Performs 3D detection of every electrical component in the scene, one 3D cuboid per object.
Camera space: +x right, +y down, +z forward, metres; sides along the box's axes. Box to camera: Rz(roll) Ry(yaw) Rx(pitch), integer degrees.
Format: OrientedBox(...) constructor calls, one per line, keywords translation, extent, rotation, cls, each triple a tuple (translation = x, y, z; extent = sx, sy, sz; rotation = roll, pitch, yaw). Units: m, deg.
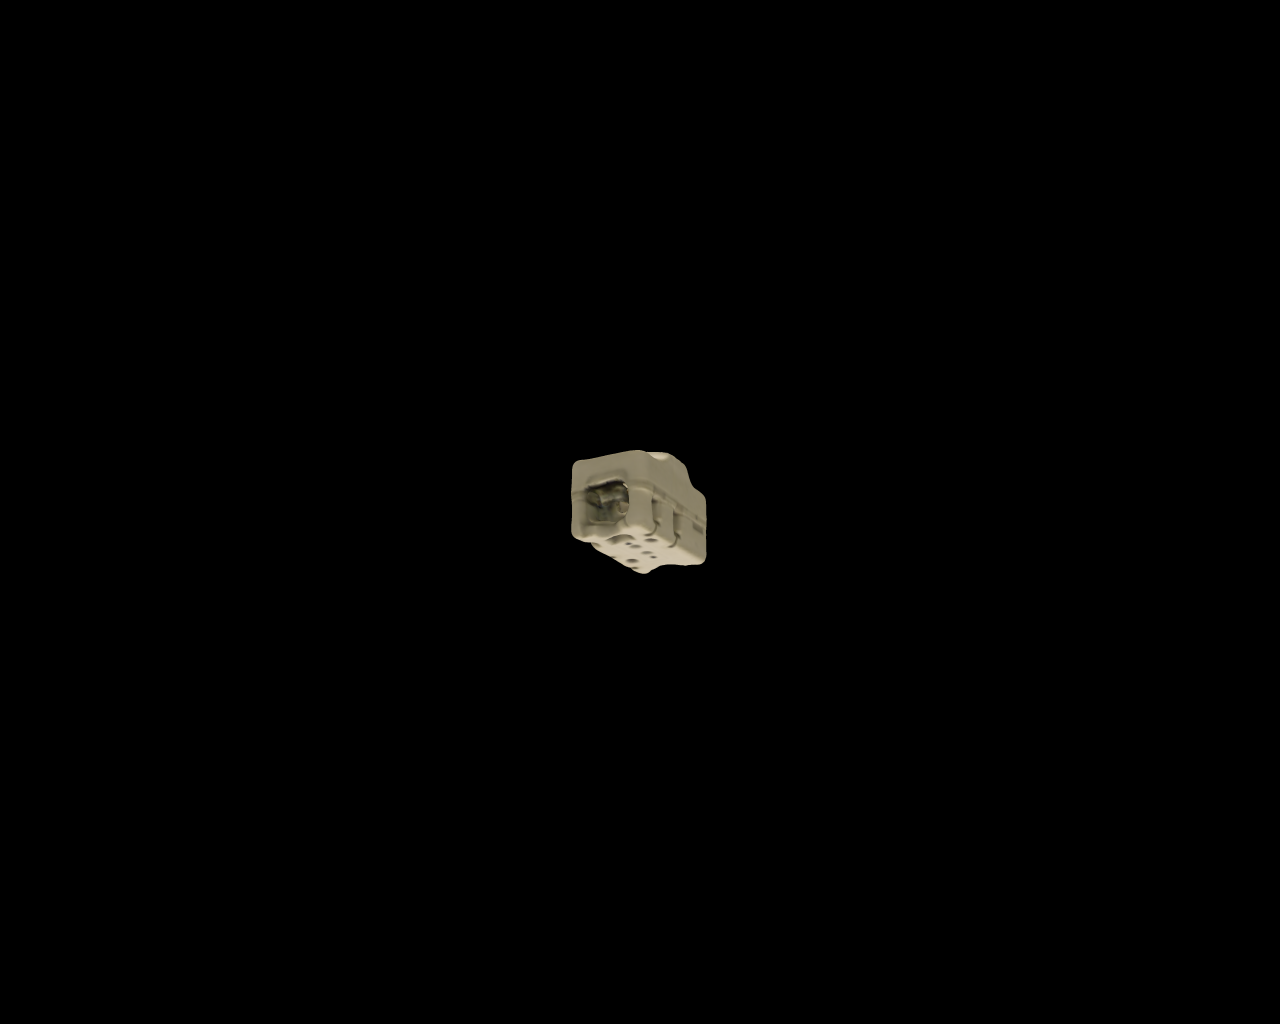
OrientedBox(translation=(0.001, -0.003, 0.650), extent=(0.050, 0.056, 0.089), rotation=(-10, -23, 26), cls="electrical component")
